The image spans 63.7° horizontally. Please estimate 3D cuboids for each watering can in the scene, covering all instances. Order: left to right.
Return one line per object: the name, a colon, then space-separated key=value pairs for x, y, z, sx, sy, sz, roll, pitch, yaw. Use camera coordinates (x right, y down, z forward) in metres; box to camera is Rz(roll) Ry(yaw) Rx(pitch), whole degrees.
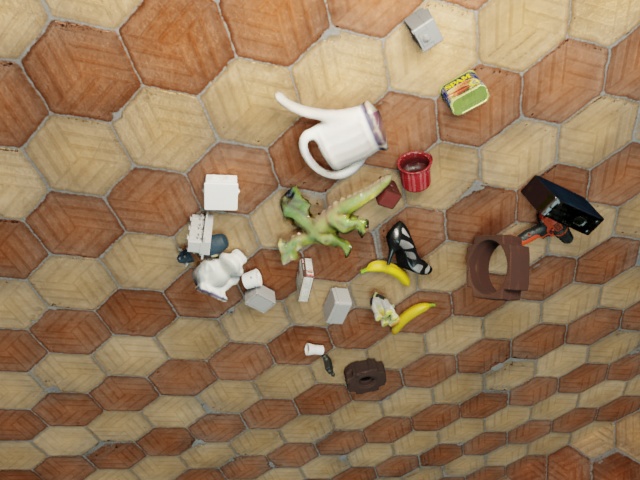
watering can: x=0.043 y=-0.274 z=1.276 sx=0.223 sy=0.106 sz=0.341 roll=-24 pitch=143 yaw=10

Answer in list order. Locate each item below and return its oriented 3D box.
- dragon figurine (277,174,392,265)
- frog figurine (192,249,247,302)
dragon figurine: x=0.004 y=-0.074 z=1.461 sx=0.242 sy=0.125 sz=0.402 roll=22 pitch=122 yaw=-16
frog figurine: x=-0.301 y=0.091 z=1.555 sx=0.136 sy=0.123 sz=0.160 roll=31 pitch=82 yaw=-22
